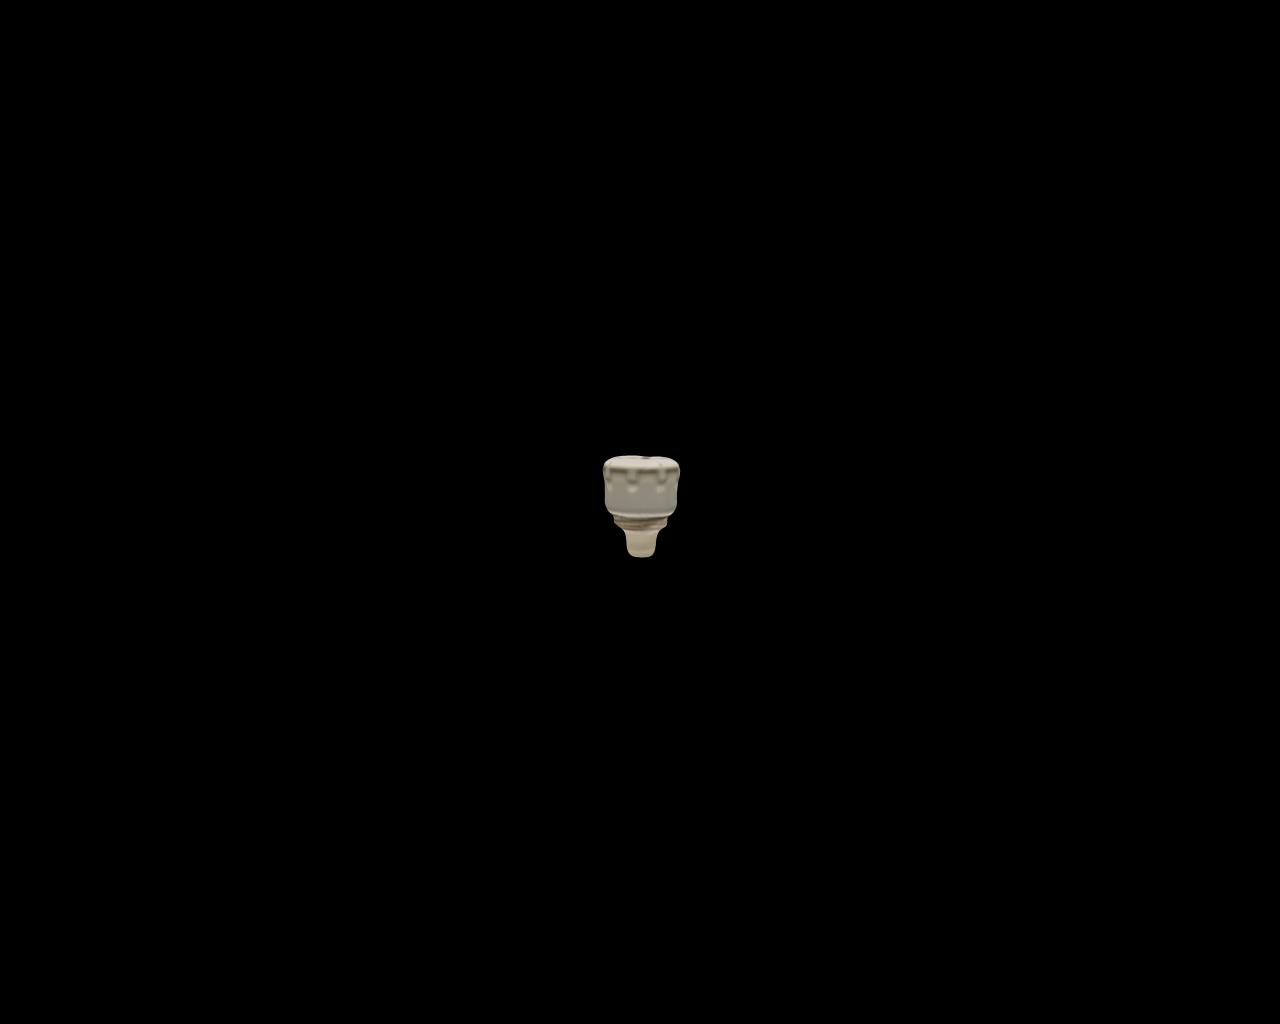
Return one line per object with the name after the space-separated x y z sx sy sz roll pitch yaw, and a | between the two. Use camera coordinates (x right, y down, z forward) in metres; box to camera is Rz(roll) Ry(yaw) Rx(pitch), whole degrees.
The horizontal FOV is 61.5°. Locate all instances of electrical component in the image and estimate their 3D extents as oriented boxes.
0.001 -0.003 0.650 0.048 0.062 0.048 0 7 0 | electrical component
